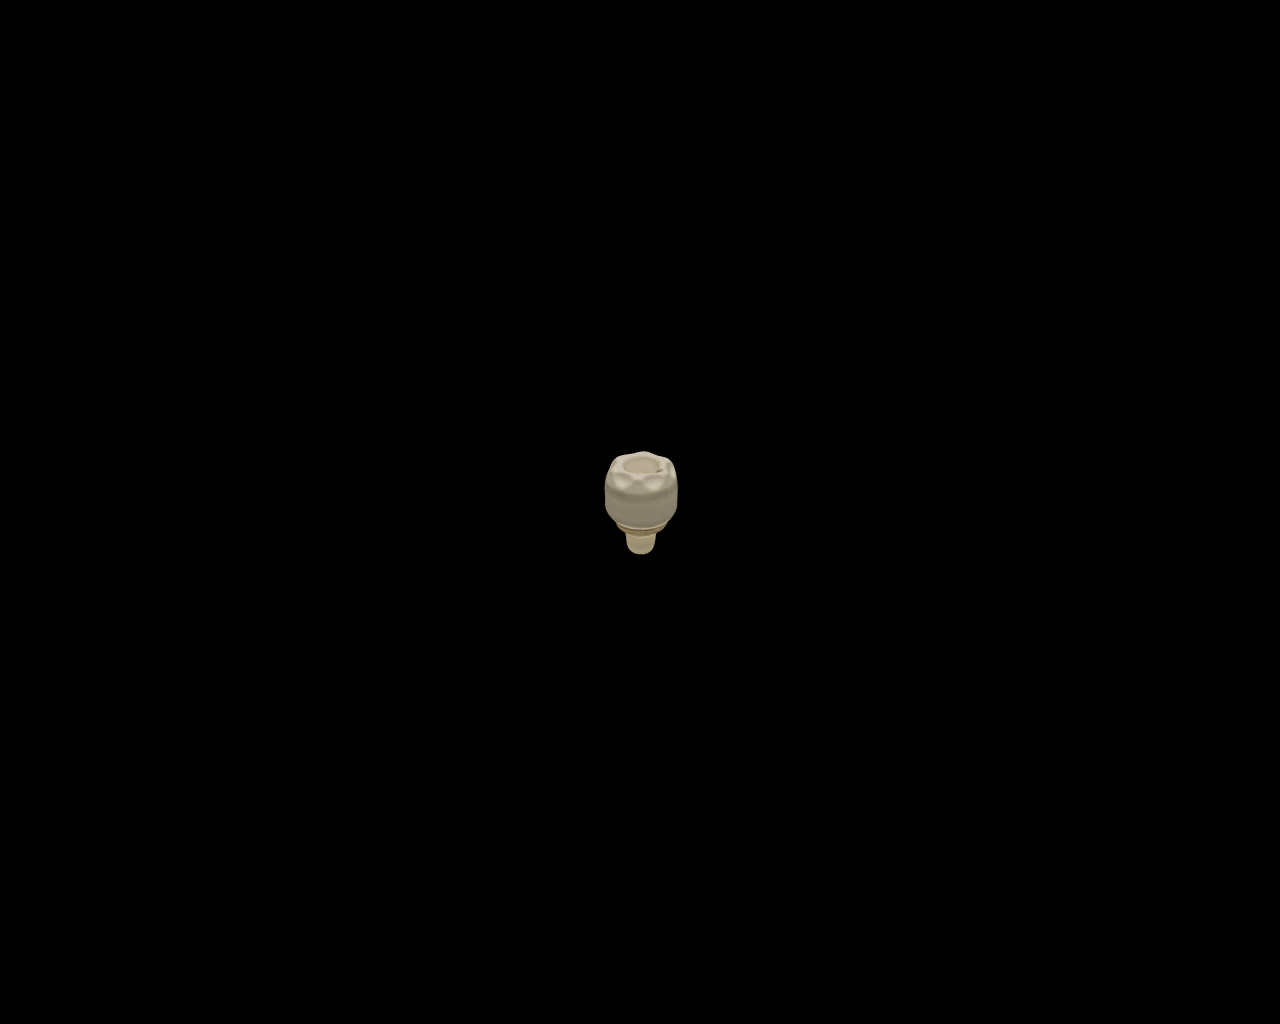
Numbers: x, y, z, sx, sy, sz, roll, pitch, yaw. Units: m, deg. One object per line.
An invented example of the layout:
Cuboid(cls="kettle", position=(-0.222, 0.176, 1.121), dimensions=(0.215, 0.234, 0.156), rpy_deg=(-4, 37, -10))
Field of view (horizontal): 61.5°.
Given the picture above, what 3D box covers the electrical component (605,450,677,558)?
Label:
Cuboid(cls="electrical component", position=(0.001, -0.003, 0.650), dimensions=(0.043, 0.062, 0.043), rpy_deg=(0, 29, 0))
